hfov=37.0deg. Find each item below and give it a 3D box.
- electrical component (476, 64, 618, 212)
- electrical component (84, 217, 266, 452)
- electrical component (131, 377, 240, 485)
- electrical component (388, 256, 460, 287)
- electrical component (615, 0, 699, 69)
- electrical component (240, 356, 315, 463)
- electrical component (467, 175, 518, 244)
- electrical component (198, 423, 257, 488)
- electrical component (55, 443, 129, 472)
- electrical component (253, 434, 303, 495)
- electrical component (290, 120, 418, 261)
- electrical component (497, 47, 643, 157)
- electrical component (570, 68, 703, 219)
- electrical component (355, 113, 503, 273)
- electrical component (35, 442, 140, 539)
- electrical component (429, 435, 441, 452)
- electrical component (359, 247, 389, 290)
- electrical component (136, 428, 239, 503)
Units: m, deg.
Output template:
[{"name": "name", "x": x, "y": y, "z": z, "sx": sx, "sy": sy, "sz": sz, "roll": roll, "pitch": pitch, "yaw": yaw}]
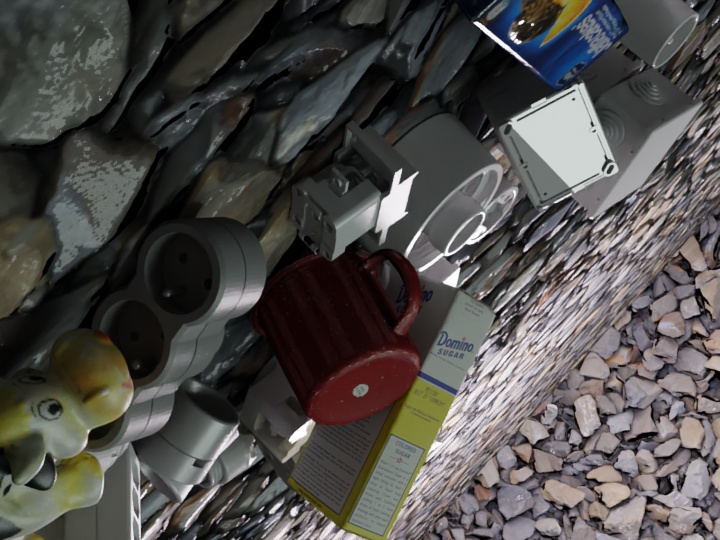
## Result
[{"name": "electrical component", "x": 0.127, "y": -0.091, "z": 0.722, "sx": 0.062, "sy": 0.061, "sz": 0.096, "roll": -28, "pitch": 129, "yaw": 8}, {"name": "electrical component", "x": -0.095, "y": 0.031, "z": 0.554, "sx": 0.138, "sy": 0.052, "sz": 0.074, "roll": -52, "pitch": 163, "yaw": 20}, {"name": "electrical component", "x": -0.109, "y": 0.099, "z": 0.678, "sx": 0.047, "sy": 0.055, "sz": 0.055, "roll": -53, "pitch": 163, "yaw": 9}, {"name": "electrical component", "x": 0.028, "y": 0.026, "z": 0.851, "sx": 0.100, "sy": 0.048, "sz": 0.099, "roll": -41, "pitch": 163, "yaw": -17}, {"name": "electrical component", "x": 0.187, "y": -0.186, "z": 0.698, "sx": 0.044, "sy": 0.077, "sz": 0.079, "roll": -19, "pitch": 149, "yaw": -56}, {"name": "electrical component", "x": -0.043, "y": 0.091, "z": 0.815, "sx": 0.089, "sy": 0.056, "sz": 0.050, "roll": -36, "pitch": 160, "yaw": -33}, {"name": "electrical component", "x": 0.081, "y": -0.055, "z": 0.793, "sx": 0.055, "sy": 0.047, "sz": 0.055, "roll": -41, "pitch": 162, "yaw": -16}, {"name": "electrical component", "x": -0.110, "y": 0.138, "z": 0.782, "sx": 0.062, "sy": 0.043, "sz": 0.043, "roll": -32, "pitch": 158, "yaw": -37}, {"name": "electrical component", "x": -0.152, "y": 0.096, "z": 0.587, "sx": 0.040, "sy": 0.040, "sz": 0.078, "roll": -52, "pitch": 162, "yaw": 19}, {"name": "electrical component", "x": -0.047, "y": 0.139, "z": 0.877, "sx": 0.051, "sy": 0.080, "sz": 0.080, "roll": -33, "pitch": 160, "yaw": -23}, {"name": "electrical component", "x": -0.006, "y": -0.042, "z": 0.623, "sx": 0.064, "sy": 0.042, "sz": 0.081, "roll": -36, "pitch": 160, "yaw": -22}, {"name": "electrical component", "x": 0.157, "y": -0.123, "z": 0.818, "sx": 0.100, "sy": 0.048, "sz": 0.099, "roll": -37, "pitch": 161, "yaw": -29}, {"name": "electrical component", "x": 0.195, "y": -0.096, "z": 0.796, "sx": 0.100, "sy": 0.048, "sz": 0.099, "roll": -29, "pitch": 156, "yaw": -45}, {"name": "electrical component", "x": 0.049, "y": -0.044, "z": 0.719, "sx": 0.108, "sy": 0.060, "sz": 0.108, "roll": -42, "pitch": 163, "yaw": -16}, {"name": "electrical component", "x": -0.169, "y": 0.147, "z": 0.625, "sx": 0.076, "sy": 0.083, "sz": 0.047, "roll": -4, "pitch": 153, "yaw": -6}, {"name": "electrical component", "x": 0.017, "y": 0.137, "z": 0.985, "sx": 0.060, "sy": 0.108, "sz": 0.108, "roll": -41, "pitch": 164, "yaw": 3}, {"name": "electrical component", "x": 0.000, "y": 0.000, "z": 0.747, "sx": 0.035, "sy": 0.035, "sz": 0.061, "roll": -45, "pitch": 161, "yaw": -4}, {"name": "electrical component", "x": -0.116, "y": 0.121, "z": 0.736, "sx": 0.065, "sy": 0.044, "sz": 0.044, "roll": -44, "pitch": 164, "yaw": -25}]
